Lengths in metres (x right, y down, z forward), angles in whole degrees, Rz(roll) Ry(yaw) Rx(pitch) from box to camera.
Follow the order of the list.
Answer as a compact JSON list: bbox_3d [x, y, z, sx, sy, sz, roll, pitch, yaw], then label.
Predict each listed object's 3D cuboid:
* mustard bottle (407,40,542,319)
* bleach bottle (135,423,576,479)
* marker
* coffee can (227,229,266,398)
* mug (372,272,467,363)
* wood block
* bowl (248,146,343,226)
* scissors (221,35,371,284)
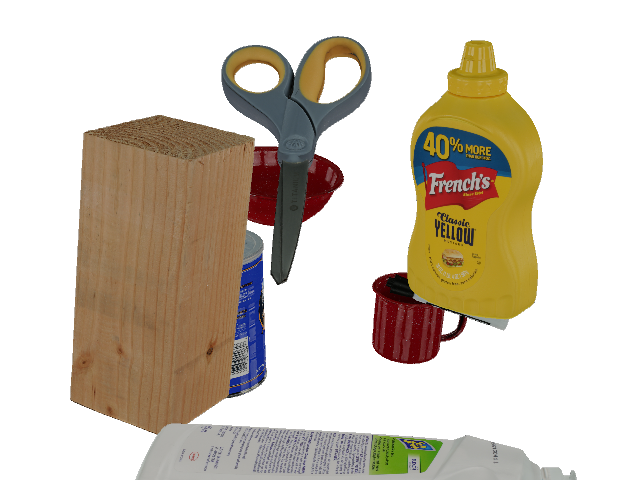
[{"bbox_3d":[0.109,-0.045,0.754,0.096,0.192,0.058,17,28,38],"label":"mustard bottle"},{"bbox_3d":[0.024,0.151,0.629,0.251,0.068,0.102,0,16,5],"label":"bleach bottle"},{"bbox_3d":[0.121,0.058,1.023,0.121,0.020,0.020,19,1,3],"label":"marker"},{"bbox_3d":[-0.104,0.068,1.037,0.103,0.140,0.103,-1,21,0],"label":"coffee can"},{"bbox_3d":[0.117,0.094,1.271,0.117,0.081,0.093,0,22,-8],"label":"mug"},{"bbox_3d":[-0.115,0.023,0.776,0.090,0.206,0.090,16,21,24],"label":"wood block"},{"bbox_3d":[-0.055,-0.061,1.300,0.162,0.055,0.162,5,26,-3],"label":"bowl"},{"bbox_3d":[-0.029,-0.055,0.579,0.096,0.016,0.201,12,45,15],"label":"scissors"}]
